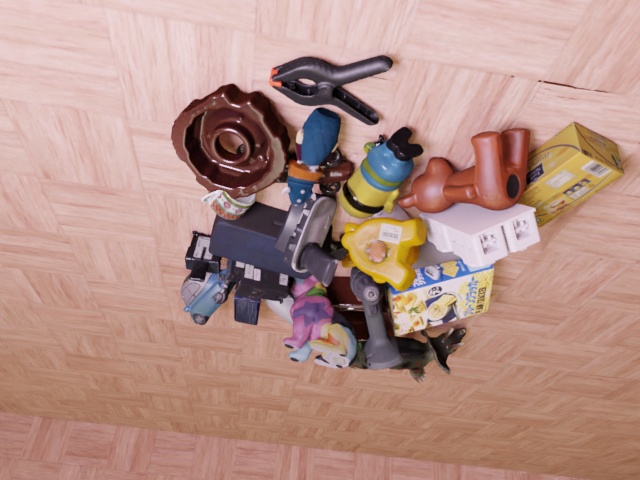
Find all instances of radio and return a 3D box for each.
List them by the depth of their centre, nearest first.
[{"bbox_3d":[-0.102,-0.001,1.075,0.229,0.073,0.131,17,146,-15],"label":"radio"}]

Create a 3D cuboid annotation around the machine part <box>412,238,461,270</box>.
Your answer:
[{"bbox_3d":[0.232,0.007,1.031,0.243,0.079,0.079,-15,141,30],"label":"machine part"}]

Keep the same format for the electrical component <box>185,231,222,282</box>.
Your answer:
[{"bbox_3d":[-0.240,0.042,1.115,0.075,0.119,0.047,6,147,-5],"label":"electrical component"}]

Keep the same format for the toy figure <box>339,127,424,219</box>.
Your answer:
[{"bbox_3d":[0.093,-0.105,0.875,0.089,0.082,0.180,0,152,-20],"label":"toy figure"}]

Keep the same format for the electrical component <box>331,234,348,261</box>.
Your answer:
[{"bbox_3d":[0.055,0.020,1.126,0.063,0.021,0.094,-19,139,31],"label":"electrical component"}]

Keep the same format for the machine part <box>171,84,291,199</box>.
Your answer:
[{"bbox_3d":[-0.133,-0.149,0.825,0.179,0.056,0.179,6,128,8],"label":"machine part"}]

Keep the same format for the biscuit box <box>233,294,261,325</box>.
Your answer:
[{"bbox_3d":[-0.174,0.150,1.296,0.063,0.059,0.202,10,155,-5],"label":"biscuit box"}]

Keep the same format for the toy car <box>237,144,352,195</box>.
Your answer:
[{"bbox_3d":[-0.049,-0.116,0.910,0.202,0.053,0.089,6,144,2],"label":"toy car"}]

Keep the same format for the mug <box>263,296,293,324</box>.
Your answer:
[{"bbox_3d":[-0.078,0.146,1.277,0.107,0.081,0.110,34,162,-26],"label":"mug"}]

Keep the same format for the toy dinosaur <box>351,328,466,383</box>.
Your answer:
[{"bbox_3d":[0.183,0.286,1.400,0.405,0.131,0.192,3,153,-1],"label":"toy dinosaur"}]

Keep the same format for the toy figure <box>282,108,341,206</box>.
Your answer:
[{"bbox_3d":[-0.014,-0.126,0.836,0.064,0.058,0.154,24,116,1],"label":"toy figure"}]

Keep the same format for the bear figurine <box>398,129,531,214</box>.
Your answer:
[{"bbox_3d":[0.222,-0.105,0.855,0.120,0.131,0.196,-13,-166,-36],"label":"bear figurine"}]

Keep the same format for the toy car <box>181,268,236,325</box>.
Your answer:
[{"bbox_3d":[-0.271,0.118,1.255,0.103,0.109,0.161,35,131,-11],"label":"toy car"}]

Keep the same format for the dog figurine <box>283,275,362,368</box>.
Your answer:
[{"bbox_3d":[0.006,0.147,1.144,0.192,0.219,0.108,5,149,17],"label":"dog figurine"}]

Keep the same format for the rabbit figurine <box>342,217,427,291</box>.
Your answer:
[{"bbox_3d":[0.115,0.023,0.951,0.163,0.121,0.173,2,179,26],"label":"rabbit figurine"}]

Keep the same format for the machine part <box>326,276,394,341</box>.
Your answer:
[{"bbox_3d":[0.086,0.171,1.296,0.201,0.087,0.201,1,145,7],"label":"machine part"}]

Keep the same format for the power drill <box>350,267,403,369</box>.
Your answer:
[{"bbox_3d":[0.103,0.144,1.045,0.086,0.232,0.207,-18,105,4],"label":"power drill"}]

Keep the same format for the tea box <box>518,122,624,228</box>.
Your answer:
[{"bbox_3d":[0.376,-0.098,0.859,0.098,0.068,0.169,20,145,-21],"label":"tea box"}]

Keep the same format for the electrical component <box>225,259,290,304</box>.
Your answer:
[{"bbox_3d":[-0.131,0.066,1.140,0.134,0.115,0.058,16,141,-16],"label":"electrical component"}]

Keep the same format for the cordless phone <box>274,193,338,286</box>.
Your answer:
[{"bbox_3d":[-0.001,-0.003,0.927,0.088,0.146,0.184,20,-174,-22],"label":"cordless phone"}]
